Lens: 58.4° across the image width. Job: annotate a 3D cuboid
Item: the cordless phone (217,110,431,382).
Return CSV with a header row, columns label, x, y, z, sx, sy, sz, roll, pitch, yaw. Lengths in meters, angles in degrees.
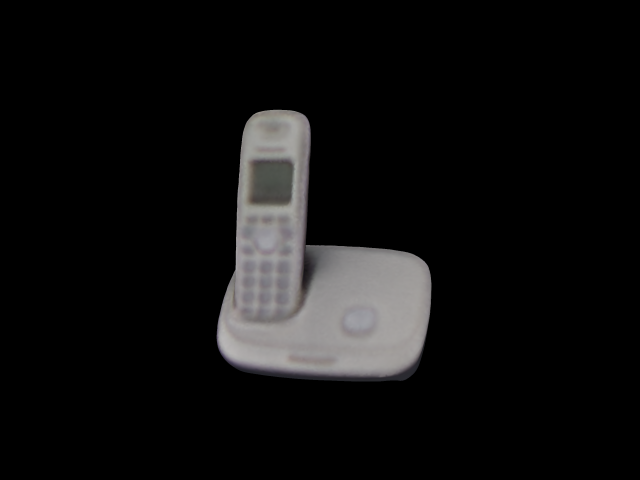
label,x,y,z,sx,sy,sz,roll,pitch,yaw
cordless phone,0.004,0.001,0.400,0.147,0.185,0.094,1,7,12
